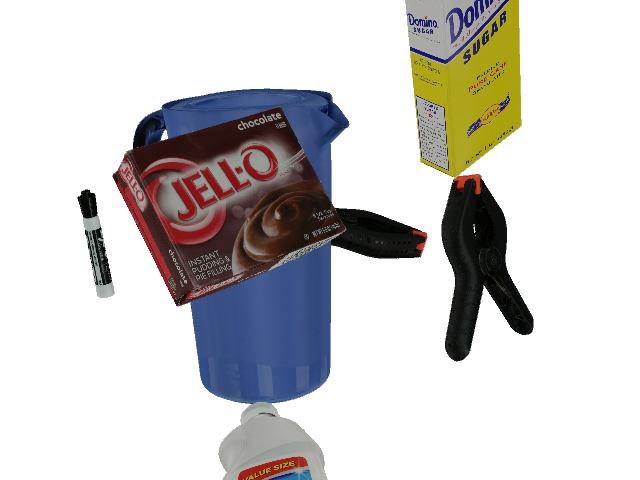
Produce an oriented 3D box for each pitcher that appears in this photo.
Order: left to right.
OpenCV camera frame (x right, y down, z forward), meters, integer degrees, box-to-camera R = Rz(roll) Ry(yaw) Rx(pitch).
[{"bbox_3d":[-0.061,0.000,0.860,0.144,0.243,0.149,-8,15,-20],"label":"pitcher"}]

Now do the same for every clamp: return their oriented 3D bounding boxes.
[{"bbox_3d":[0.020,-0.012,1.209,0.210,0.036,0.164,14,21,-6],"label":"clamp"},{"bbox_3d":[0.144,0.027,0.998,0.039,0.171,0.120,-10,11,42],"label":"clamp"}]

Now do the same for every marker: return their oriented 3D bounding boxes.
[{"bbox_3d":[-0.241,0.004,1.148,0.020,0.121,0.020,-6,21,2],"label":"marker"}]

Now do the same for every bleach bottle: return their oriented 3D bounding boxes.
[{"bbox_3d":[-0.037,0.202,0.725,0.102,0.068,0.251,-7,32,-6],"label":"bleach bottle"}]

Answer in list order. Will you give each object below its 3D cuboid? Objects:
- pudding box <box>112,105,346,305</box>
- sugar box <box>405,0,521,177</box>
[{"bbox_3d":[-0.054,-0.022,0.635,0.113,0.090,0.039,-21,-11,-36],"label":"pudding box"},{"bbox_3d":[0.117,-0.147,0.854,0.093,0.176,0.048,-38,50,-27],"label":"sugar box"}]
